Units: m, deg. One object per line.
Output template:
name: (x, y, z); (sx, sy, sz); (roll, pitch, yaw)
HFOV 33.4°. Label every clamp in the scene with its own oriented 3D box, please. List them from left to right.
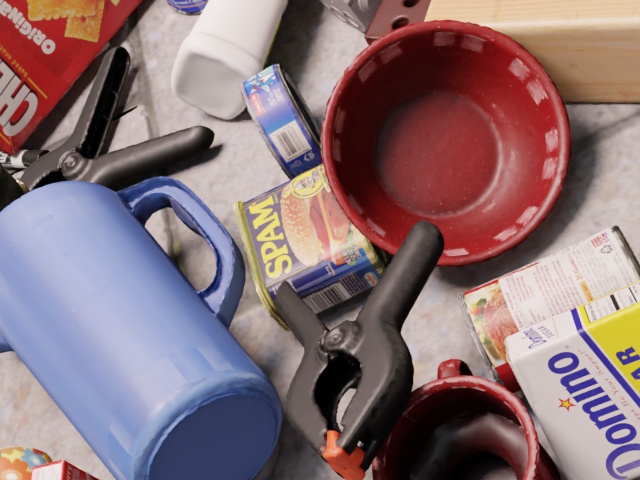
clamp: (-0.192, -0.057, 0.901); (0.165, 0.036, 0.210); (35, 83, 39)
clamp: (0.011, 0.066, 0.629); (0.120, 0.039, 0.171); (-24, 32, 35)

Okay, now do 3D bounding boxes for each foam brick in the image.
foam brick: (0.078, -0.166, 0.810); (0.053, 0.051, 0.078); (12, 67, 34)

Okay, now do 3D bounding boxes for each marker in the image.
marker: (-0.291, -0.076, 0.980); (0.121, 0.020, 0.020); (6, 64, 32)

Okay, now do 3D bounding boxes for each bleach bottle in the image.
bleach bottle: (-0.045, -0.228, 0.891); (0.068, 0.103, 0.250); (25, 67, -9)

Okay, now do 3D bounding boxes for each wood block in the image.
wood block: (0.188, -0.152, 0.716); (0.206, 0.090, 0.090); (6, 65, 31)

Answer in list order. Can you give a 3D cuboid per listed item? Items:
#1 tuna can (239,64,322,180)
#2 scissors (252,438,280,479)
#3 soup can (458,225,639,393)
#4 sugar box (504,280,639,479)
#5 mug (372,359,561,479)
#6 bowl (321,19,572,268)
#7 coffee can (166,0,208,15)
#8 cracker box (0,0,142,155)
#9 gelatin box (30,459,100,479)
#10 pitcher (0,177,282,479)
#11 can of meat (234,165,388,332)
tuna can: (-0.025, -0.087, 0.795); (0.034, 0.086, 0.086); (-28, 51, 8)
scissors: (-0.082, 0.194, 0.693); (0.096, 0.016, 0.201); (-5, 58, 30)
soup can: (0.142, 0.042, 0.632); (0.102, 0.068, 0.068); (-26, 51, 12)
sugar box: (0.198, 0.062, 0.571); (0.176, 0.093, 0.048); (-27, 9, 11)
mug: (0.086, 0.124, 0.602); (0.093, 0.081, 0.117); (-20, 53, 17)
bowl: (0.081, -0.061, 0.712); (0.162, 0.055, 0.162); (0, 86, 0)
coffee can: (-0.130, -0.284, 0.942); (0.103, 0.140, 0.103); (-14, 55, 21)
cracker box: (-0.267, -0.208, 0.938); (0.072, 0.164, 0.213); (23, 71, 38)
gelatin box: (-0.160, 0.198, 0.697); (0.030, 0.073, 0.089); (-17, 54, 19)
pitcher: (-0.123, 0.062, 0.717); (0.243, 0.144, 0.149); (40, 123, 42)
can of meat: (-0.005, 0.001, 0.748); (0.084, 0.057, 0.102); (-26, 52, 10)
